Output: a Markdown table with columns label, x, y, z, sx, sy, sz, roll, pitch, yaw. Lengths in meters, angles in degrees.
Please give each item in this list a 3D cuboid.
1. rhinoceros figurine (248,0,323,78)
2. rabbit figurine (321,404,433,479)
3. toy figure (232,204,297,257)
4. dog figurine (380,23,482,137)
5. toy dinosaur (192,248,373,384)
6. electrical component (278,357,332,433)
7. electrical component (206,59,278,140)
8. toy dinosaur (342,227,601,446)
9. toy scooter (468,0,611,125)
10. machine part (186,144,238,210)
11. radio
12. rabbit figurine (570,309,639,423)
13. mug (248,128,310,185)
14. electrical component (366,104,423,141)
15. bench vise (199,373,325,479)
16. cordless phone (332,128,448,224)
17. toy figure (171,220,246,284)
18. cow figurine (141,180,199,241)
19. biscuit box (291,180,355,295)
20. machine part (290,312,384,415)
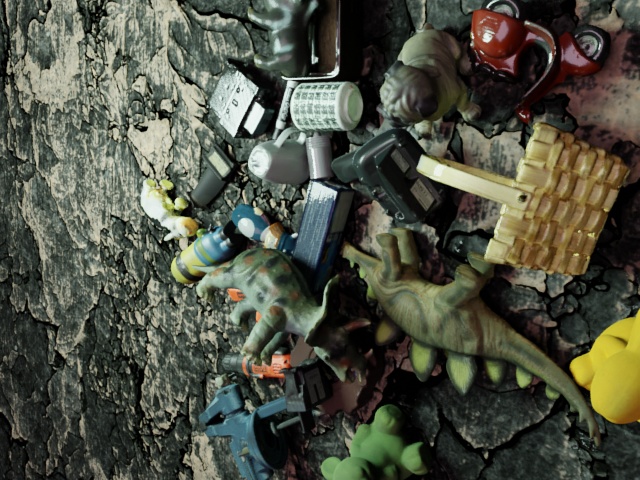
| label | x | y | z | sx | sy | sz | roll | pitch | yaw |
| --- | --- | --- | --- | --- | --- | --- | --- | --- | --- |
| rhinoceros figurine | -0.050 | -0.350 | 0.837 | 0.112 | 0.073 | 0.190 | 7 | 102 | 38 |
| rabbit figurine | 0.071 | 0.362 | 0.872 | 0.159 | 0.170 | 0.121 | -40 | 73 | 32 |
| toy figure | -0.103 | -0.013 | 1.022 | 0.155 | 0.058 | 0.064 | 35 | 153 | 26 |
| dog figurine | 0.135 | -0.231 | 0.726 | 0.121 | 0.190 | 0.172 | -26 | 78 | 27 |
| toy dinosaur | -0.082 | 0.085 | 0.908 | 0.192 | 0.131 | 0.405 | -45 | 53 | -4 |
| electrical component | -0.022 | 0.268 | 0.920 | 0.048 | 0.075 | 0.119 | -19 | 81 | 40 |
| electrical component | -0.143 | -0.259 | 1.017 | 0.134 | 0.058 | 0.114 | 45 | 121 | 24 |
| toy dinosaur | 0.195 | 0.115 | 0.796 | 0.472 | 0.105 | 0.198 | 29 | 120 | 40 |
| toy scooter | 0.268 | -0.234 | 0.710 | 0.184 | 0.075 | 0.135 | 34 | 113 | 23 |
| machine part | -0.225 | -0.125 | 1.107 | 0.084 | 0.039 | 0.139 | 45 | 118 | 14 |
| radio | -0.001 | -0.377 | 0.886 | 0.131 | 0.073 | 0.229 | 6 | 100 | 36 |
| rabbit figurine | 0.376 | 0.154 | 0.623 | 0.122 | 0.173 | 0.162 | 46 | 124 | 26 |
| mug | -0.067 | -0.146 | 0.945 | 0.081 | 0.107 | 0.109 | 45 | 122 | 21 |
| electrical component | 0.119 | -0.175 | 0.858 | 0.094 | 0.021 | 0.063 | 41 | 118 | 24 |
| bench vise | -0.104 | 0.342 | 1.037 | 0.241 | 0.128 | 0.223 | -26 | 70 | 15 |
| cordless phone | 0.097 | -0.089 | 0.857 | 0.146 | 0.089 | 0.184 | 49 | 156 | -18 |
| toy figure | -0.235 | 0.027 | 1.101 | 0.180 | 0.089 | 0.082 | -33 | 70 | 37 |
| cow figurine | -0.334 | -0.050 | 1.176 | 0.167 | 0.068 | 0.098 | 49 | 126 | 24 |
| biscuit box | -0.002 | -0.003 | 0.945 | 0.063 | 0.059 | 0.202 | 26 | 111 | 29 |
| machine part | 0.025 | 0.222 | 0.959 | 0.180 | 0.056 | 0.179 | 6 | 100 | 37 |
